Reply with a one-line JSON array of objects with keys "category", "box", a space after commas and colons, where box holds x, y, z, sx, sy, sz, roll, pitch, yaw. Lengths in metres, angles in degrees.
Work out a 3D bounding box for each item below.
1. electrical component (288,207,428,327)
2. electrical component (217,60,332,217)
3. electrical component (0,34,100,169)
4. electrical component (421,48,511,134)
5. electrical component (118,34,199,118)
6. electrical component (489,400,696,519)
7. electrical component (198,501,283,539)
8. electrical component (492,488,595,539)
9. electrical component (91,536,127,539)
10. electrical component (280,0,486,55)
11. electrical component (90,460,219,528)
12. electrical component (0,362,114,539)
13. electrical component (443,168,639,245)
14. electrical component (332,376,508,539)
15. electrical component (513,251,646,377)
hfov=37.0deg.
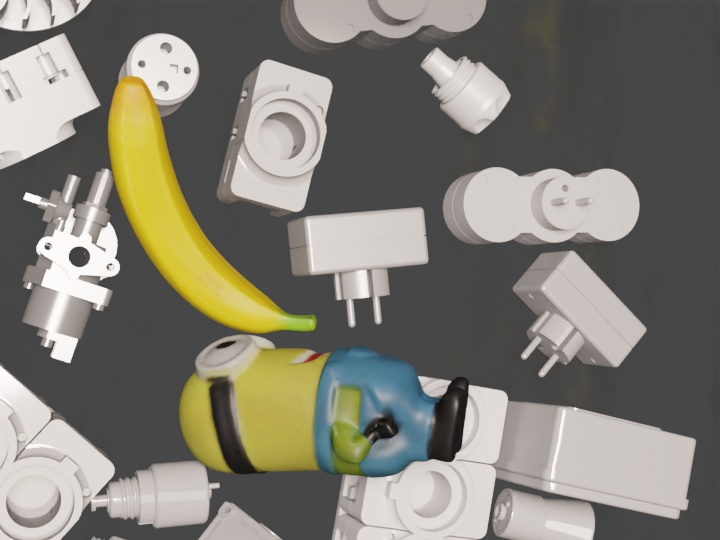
[{"category": "electrical component", "box": [0.000, 0.000, 0.723, 0.083, 0.047, 0.075, -6, 90, -18]}, {"category": "electrical component", "box": [-0.055, -0.085, 0.702, 0.050, 0.056, 0.089, 15, 84, -18]}, {"category": "electrical component", "box": [-0.209, -0.097, 0.649, 0.089, 0.050, 0.055, -31, 106, -21]}, {"category": "electrical component", "box": [0.071, -0.128, 0.752, 0.062, 0.043, 0.043, 39, 77, -12]}, {"category": "electrical component", "box": [-0.127, -0.122, 0.679, 0.045, 0.055, 0.045, 0, 88, -18]}, {"category": "electrical component", "box": [0.153, 0.127, 0.738, 0.109, 0.109, 0.056, 15, 82, -17]}, {"category": "electrical component", "box": [-0.080, 0.208, 0.676, 0.096, 0.062, 0.061, -52, 136, -13]}, {"category": "electrical component", "box": [0.128, 0.178, 0.765, 0.065, 0.044, 0.044, 16, 83, -12]}, {"category": "electrical component", "box": [-0.160, 0.186, 0.667, 0.062, 0.043, 0.043, 23, 82, -15]}, {"category": "electrical component", "box": [0.022, -0.181, 0.721, 0.138, 0.074, 0.052, -9, 91, -18]}, {"category": "electrical component", "box": [-0.130, 0.142, 0.679, 0.078, 0.040, 0.040, -2, 89, -18]}, {"category": "electrical component", "box": [-0.231, 0.101, 0.635, 0.150, 0.062, 0.089, 45, 76, -12]}, {"category": "electrical component", "box": [0.136, -0.045, 0.755, 0.138, 0.074, 0.052, -1, 89, -18]}, {"category": "electrical component", "box": [0.039, 0.147, 0.724, 0.089, 0.062, 0.150, 12, 85, -18]}, {"category": "electrical component", "box": [0.146, 0.042, 0.770, 0.083, 0.047, 0.075, 45, 76, -12]}]
